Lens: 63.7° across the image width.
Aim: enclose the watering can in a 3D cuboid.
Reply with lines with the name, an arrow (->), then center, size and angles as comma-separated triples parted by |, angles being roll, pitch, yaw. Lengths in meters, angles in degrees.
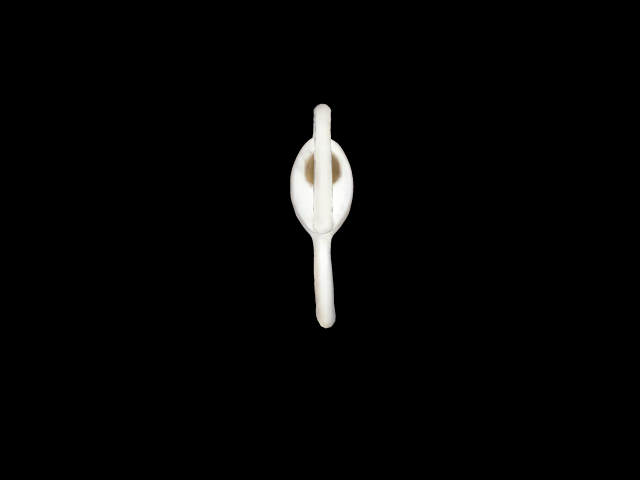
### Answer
watering can -> 0.003, -0.043, 0.850 | 0.104, 0.349, 0.223 | 0, -4, 0
